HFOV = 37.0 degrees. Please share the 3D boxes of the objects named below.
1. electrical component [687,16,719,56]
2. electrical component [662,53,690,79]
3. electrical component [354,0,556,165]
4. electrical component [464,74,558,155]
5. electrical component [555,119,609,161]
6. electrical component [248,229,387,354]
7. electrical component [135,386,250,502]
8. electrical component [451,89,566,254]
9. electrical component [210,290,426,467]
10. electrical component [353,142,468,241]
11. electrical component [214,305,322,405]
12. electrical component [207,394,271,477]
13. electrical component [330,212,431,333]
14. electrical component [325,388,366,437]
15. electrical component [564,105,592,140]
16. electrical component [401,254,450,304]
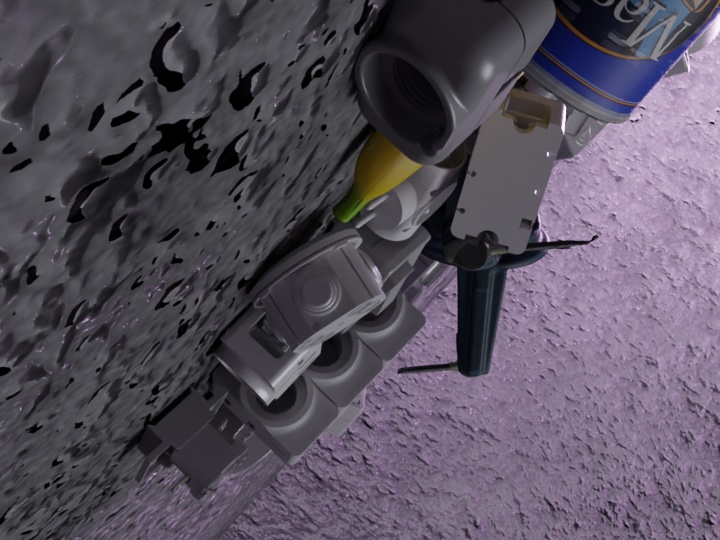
[{"bbox_3d":[0.260,-0.232,0.900,0.099,0.099,0.064,-47,167,-1],"label":"electrical component"},{"bbox_3d":[0.204,-0.184,0.791,0.059,0.053,0.095,-12,-129,23],"label":"electrical component"},{"bbox_3d":[0.038,-0.092,0.481,0.059,0.054,0.095,-44,173,-25],"label":"electrical component"},{"bbox_3d":[0.097,-0.112,0.755,0.059,0.054,0.095,-46,174,-9],"label":"electrical component"},{"bbox_3d":[0.176,-0.136,0.991,0.100,0.048,0.100,-7,-152,47],"label":"electrical component"},{"bbox_3d":[-0.025,0.013,0.675,0.080,0.051,0.080,-32,172,-5],"label":"electrical component"},{"bbox_3d":[-0.118,0.126,0.768,0.081,0.064,0.042,-43,173,-36],"label":"electrical component"},{"bbox_3d":[0.095,-0.066,0.687,0.055,0.050,0.089,-66,172,-61],"label":"electrical component"},{"bbox_3d":[-0.032,0.065,0.836,0.150,0.089,0.061,-45,173,-19],"label":"electrical component"},{"bbox_3d":[0.024,-0.050,0.698,0.079,0.044,0.077,-37,168,-42],"label":"electrical component"},{"bbox_3d":[-0.064,0.056,0.749,0.055,0.050,0.089,-46,174,-11],"label":"electrical component"},{"bbox_3d":[-0.094,0.122,0.895,0.099,0.064,0.099,-46,174,-7],"label":"electrical component"},{"bbox_3d":[0.000,0.000,0.776,0.062,0.061,0.096,-41,171,-46],"label":"electrical component"},{"bbox_3d":[-0.044,0.106,1.026,0.061,0.096,0.061,-52,-159,40],"label":"electrical component"},{"bbox_3d":[0.151,-0.145,0.859,0.121,0.079,0.063,56,55,-84],"label":"electrical component"},{"bbox_3d":[0.021,0.014,1.006,0.150,0.062,0.089,-44,173,-27],"label":"electrical component"}]
